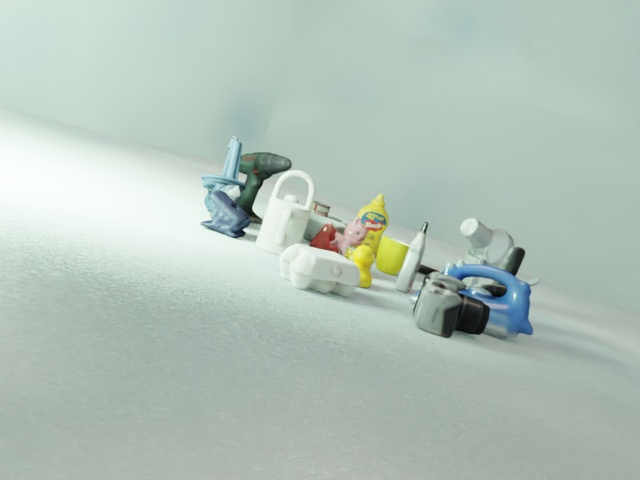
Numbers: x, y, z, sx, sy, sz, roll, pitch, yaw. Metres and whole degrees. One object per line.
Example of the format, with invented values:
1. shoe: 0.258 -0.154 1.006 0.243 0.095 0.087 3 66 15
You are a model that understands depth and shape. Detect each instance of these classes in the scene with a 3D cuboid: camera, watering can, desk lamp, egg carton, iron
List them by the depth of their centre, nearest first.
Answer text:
1. egg carton: 0.000 0.058 1.086 0.151 0.069 0.107 13 9 -33
2. camera: 0.255 0.126 1.091 0.136 0.101 0.143 19 8 5
3. iron: 0.336 0.112 1.230 0.258 0.141 0.119 19 8 4
4. watering can: -0.075 -0.067 1.321 0.101 0.194 0.172 15 9 -26
5. desk lamp: 0.443 0.050 1.648 0.204 0.213 0.117 13 10 -37

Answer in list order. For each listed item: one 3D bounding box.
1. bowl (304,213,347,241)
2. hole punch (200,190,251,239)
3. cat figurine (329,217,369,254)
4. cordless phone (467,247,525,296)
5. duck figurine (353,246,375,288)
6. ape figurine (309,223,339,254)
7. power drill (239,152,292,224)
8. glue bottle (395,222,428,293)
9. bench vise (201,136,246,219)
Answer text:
1. bowl: -0.009 -0.030 1.666 0.167 0.075 0.167 18 8 -2
2. hole punch: -0.212 -0.062 1.344 0.101 0.091 0.109 19 8 4
3. cat figurine: 0.074 -0.013 1.582 0.128 0.118 0.067 16 8 -15
4. cordless phone: 0.425 0.095 1.396 0.148 0.185 0.093 12 10 -41
5. duck figurine: 0.085 0.054 1.256 0.077 0.086 0.105 24 9 35
6. ape figurine: 0.013 0.005 1.404 0.076 0.092 0.077 15 9 -26
7. power drill: -0.181 -0.158 1.657 0.076 0.208 0.228 11 11 -45
8. glue bottle: 0.225 0.038 1.365 0.037 0.173 0.078 20 8 13
9. bench vise: -0.229 -0.159 1.509 0.122 0.220 0.206 11 11 -43
